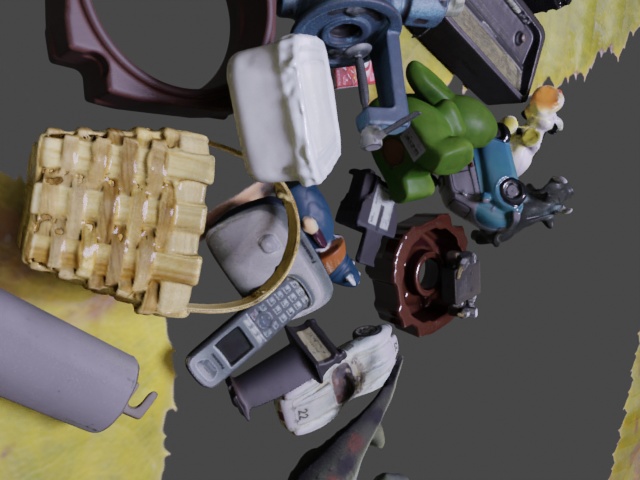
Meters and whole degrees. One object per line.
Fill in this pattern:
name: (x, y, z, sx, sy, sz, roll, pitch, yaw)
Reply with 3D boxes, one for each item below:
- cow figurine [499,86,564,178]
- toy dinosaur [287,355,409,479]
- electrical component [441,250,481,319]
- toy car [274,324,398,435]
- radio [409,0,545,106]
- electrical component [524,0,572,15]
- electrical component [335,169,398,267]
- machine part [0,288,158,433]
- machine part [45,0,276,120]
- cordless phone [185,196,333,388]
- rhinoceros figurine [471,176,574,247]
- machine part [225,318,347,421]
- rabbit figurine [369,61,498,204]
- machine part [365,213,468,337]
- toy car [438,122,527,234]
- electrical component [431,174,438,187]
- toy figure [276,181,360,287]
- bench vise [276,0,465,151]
cow figurine: (0.316, -0.154, 0.829, 0.098, 0.068, 0.167, 5, 130, -52)
toy dinosaur: (0.007, 0.342, 0.649, 0.192, 0.131, 0.404, 0, 95, -39)
electrical component: (0.201, 0.063, 0.751, 0.078, 0.045, 0.102, -7, 101, -38)
toy car: (0.030, 0.174, 0.692, 0.202, 0.056, 0.073, -23, 108, -33)
radio: (0.235, -0.309, 0.784, 0.229, 0.073, 0.131, 29, 78, -37)
electrical component: (0.303, -0.400, 0.801, 0.134, 0.115, 0.058, 43, 66, -32)
electrical component: (0.063, -0.027, 0.701, 0.075, 0.048, 0.119, 16, 86, -37)
machine part: (-0.247, 0.100, 0.460, 0.243, 0.079, 0.079, 42, 70, -34)
machine part: (-0.140, -0.221, 0.501, 0.201, 0.087, 0.200, -1, 96, -36)
cordless phone: (-0.088, 0.054, 0.575, 0.184, 0.089, 0.146, -42, 119, -21)
rhinoceros figurine: (0.322, -0.052, 0.858, 0.190, 0.112, 0.073, -24, 107, -25)
machine part: (-0.044, 0.148, 0.629, 0.139, 0.084, 0.039, -30, 143, -22)
rabbit figurine: (0.145, -0.141, 0.690, 0.170, 0.121, 0.159, -21, 67, -33)
machine part: (0.145, 0.047, 0.767, 0.179, 0.056, 0.179, -6, 99, -38)
toy car: (0.220, -0.085, 0.758, 0.103, 0.109, 0.161, -8, 79, -2)
electrical component: (0.134, -0.094, 0.763, 0.094, 0.021, 0.063, 40, 71, -35)
toy figure: (0.000, -0.003, 0.648, 0.154, 0.058, 0.064, 62, 38, -21)
bench vise: (0.062, -0.210, 0.581, 0.223, 0.129, 0.240, 0, 75, -27)
